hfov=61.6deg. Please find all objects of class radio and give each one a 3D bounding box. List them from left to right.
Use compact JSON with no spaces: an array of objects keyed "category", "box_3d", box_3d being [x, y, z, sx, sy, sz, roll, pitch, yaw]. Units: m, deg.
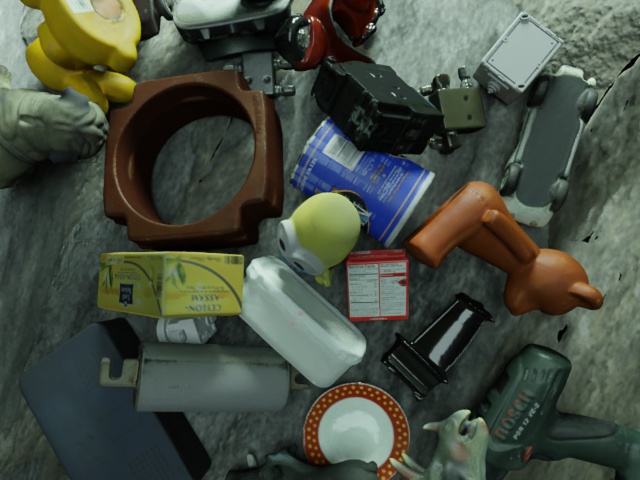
[{"category":"radio","box_3d":[-0.250,0.223,0.655,0.131,0.073,0.229,-33,84,2]}]

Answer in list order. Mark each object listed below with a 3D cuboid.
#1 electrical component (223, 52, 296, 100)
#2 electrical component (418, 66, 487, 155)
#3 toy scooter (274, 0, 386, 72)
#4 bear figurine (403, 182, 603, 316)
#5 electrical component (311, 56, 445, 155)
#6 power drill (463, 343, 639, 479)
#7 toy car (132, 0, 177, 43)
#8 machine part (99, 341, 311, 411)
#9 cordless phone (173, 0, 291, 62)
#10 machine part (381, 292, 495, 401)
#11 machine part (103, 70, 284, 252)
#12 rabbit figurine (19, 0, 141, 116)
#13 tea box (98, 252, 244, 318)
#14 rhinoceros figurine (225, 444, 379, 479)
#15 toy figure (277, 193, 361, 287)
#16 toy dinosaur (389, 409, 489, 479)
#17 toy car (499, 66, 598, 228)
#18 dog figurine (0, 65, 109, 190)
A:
[{"category":"electrical component","box_3d":[-0.079,-0.209,0.695,0.094,0.021,0.063,-1,87,3]},{"category":"electrical component","box_3d":[0.160,-0.160,0.670,0.078,0.045,0.102,-14,88,-21]},{"category":"toy scooter","box_3d":[0.031,-0.262,0.661,0.135,0.075,0.184,35,71,-27]},{"category":"bear figurine","box_3d":[0.209,0.031,0.621,0.132,0.120,0.196,-42,91,4]},{"category":"electrical component","box_3d":[0.073,-0.153,0.619,0.115,0.134,0.058,54,132,29]},{"category":"power drill","box_3d":[0.272,0.250,0.625,0.207,0.086,0.232,21,96,11]},{"category":"toy car","box_3d":[-0.235,-0.354,0.697,0.089,0.053,0.202,-12,87,18]},{"category":"machine part","box_3d":[-0.124,0.159,0.619,0.243,0.079,0.079,6,87,-21]},{"category":"cordless phone","box_3d":[-0.109,-0.283,0.621,0.147,0.184,0.088,-8,91,2]},{"category":"machine part","box_3d":[0.145,0.123,0.656,0.139,0.039,0.084,-43,80,1]},{"category":"machine part","box_3d":[-0.147,-0.090,0.643,0.201,0.087,0.201,-5,75,10]},{"category":"rabbit figurine","box_3d":[-0.293,-0.235,0.664,0.173,0.122,0.162,-18,115,37]},{"category":"tea box","box_3d":[-0.172,0.048,0.605,0.098,0.170,0.068,5,84,-41]},{"category":"rhinoceros figurine","box_3d":[-0.022,0.293,0.620,0.190,0.073,0.112,-10,105,20]},{"category":"toy figure","box_3d":[-0.004,-0.005,0.601,0.082,0.180,0.089,29,86,2]},{"category":"toy dinosaur","box_3d":[0.175,0.393,0.585,0.192,0.131,0.404,-2,111,29]},{"category":"toy car","box_3d":[0.275,-0.115,0.654,0.074,0.056,0.201,19,86,10]},{"category":"dog figurine","box_3d":[-0.341,-0.105,0.613,0.191,0.121,0.172,28,90,40]}]
